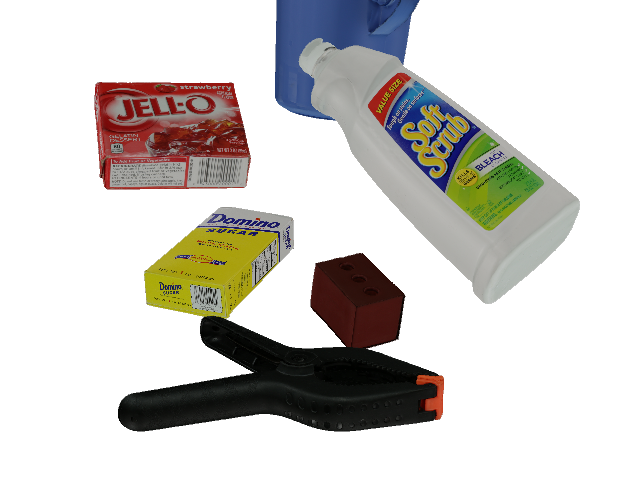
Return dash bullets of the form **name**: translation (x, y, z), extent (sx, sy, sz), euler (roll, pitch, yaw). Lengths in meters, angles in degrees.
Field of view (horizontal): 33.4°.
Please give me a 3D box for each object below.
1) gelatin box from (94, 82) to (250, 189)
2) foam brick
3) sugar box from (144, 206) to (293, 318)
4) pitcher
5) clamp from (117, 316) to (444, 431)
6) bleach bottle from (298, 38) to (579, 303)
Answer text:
- **gelatin box**: translation (-0.092, -0.066, 0.657), extent (0.089, 0.030, 0.073), euler (-1, 45, -15)
- **foam brick**: translation (0.033, 0.055, 0.964), extent (0.052, 0.051, 0.078), euler (-13, 36, -27)
- **sugar box**: translation (-0.103, 0.019, 1.132), extent (0.093, 0.048, 0.176), euler (9, 30, 19)
- **pitcher**: translation (0.028, -0.225, 0.892), extent (0.145, 0.243, 0.149), euler (8, 18, 11)
- **clamp**: translation (-0.018, 0.095, 0.751), extent (0.210, 0.036, 0.164), euler (2, 18, 7)
- **bleach bottle**: translation (0.071, -0.069, 0.815), extent (0.102, 0.251, 0.068), euler (-37, -25, -24)
